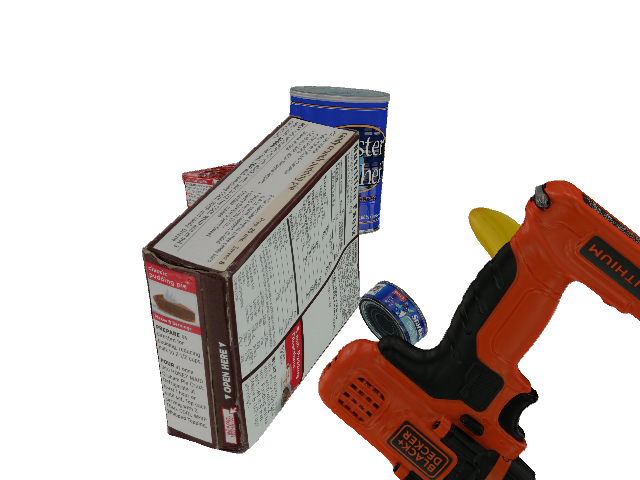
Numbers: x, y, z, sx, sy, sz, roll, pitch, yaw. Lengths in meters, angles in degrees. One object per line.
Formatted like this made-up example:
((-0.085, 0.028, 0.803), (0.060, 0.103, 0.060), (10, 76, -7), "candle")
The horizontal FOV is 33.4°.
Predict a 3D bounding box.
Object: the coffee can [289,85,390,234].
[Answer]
((0.016, -0.085, 1.104), (0.103, 0.140, 0.103), (3, 12, -1), "coffee can")

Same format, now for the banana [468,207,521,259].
((0.150, 0.029, 0.870), (0.070, 0.037, 0.197), (3, 36, 11), "banana")

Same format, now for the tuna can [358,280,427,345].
((0.086, 0.092, 1.283), (0.033, 0.086, 0.086), (-38, 17, -23), "tuna can")

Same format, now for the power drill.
((0.118, 0.076, 0.580), (0.184, 0.188, 0.057), (39, 14, -1), "power drill")

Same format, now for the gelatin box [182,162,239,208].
((-0.048, -0.040, 0.769), (0.073, 0.030, 0.089), (-14, 14, -30), "gelatin box")

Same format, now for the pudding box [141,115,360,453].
((-0.022, 0.015, 0.425), (0.039, 0.090, 0.113), (13, 37, 22), "pudding box")
